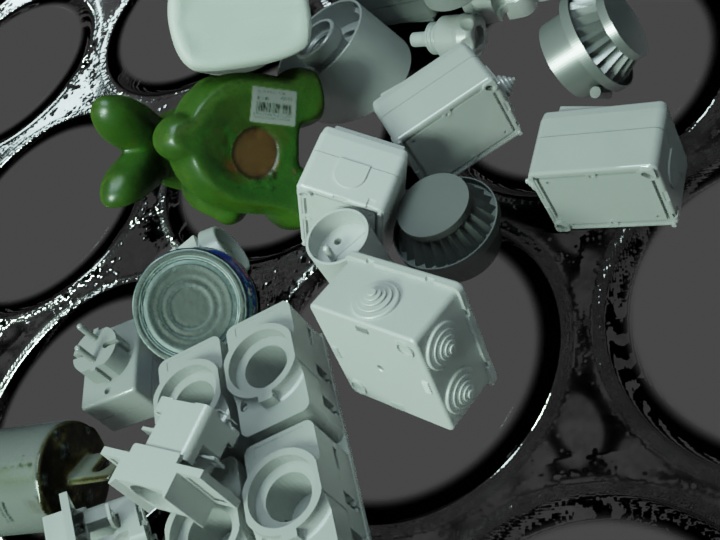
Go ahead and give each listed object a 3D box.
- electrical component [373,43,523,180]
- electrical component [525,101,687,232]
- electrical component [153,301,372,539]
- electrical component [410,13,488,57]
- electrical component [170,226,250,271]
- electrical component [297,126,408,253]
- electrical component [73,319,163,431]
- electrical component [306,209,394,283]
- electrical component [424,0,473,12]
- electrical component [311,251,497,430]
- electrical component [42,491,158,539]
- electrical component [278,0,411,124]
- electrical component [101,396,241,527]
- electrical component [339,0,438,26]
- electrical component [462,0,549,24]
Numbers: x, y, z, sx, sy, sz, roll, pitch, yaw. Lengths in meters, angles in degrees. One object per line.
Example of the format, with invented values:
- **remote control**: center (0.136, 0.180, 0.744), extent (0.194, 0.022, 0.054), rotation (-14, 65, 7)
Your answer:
- **electrical component**: center (0.066, -0.115, 0.771), extent (0.096, 0.061, 0.061), rotation (-33, 46, 6)
- **electrical component**: center (0.152, -0.067, 0.682), extent (0.096, 0.061, 0.061), rotation (-1, 57, 31)
- **electrical component**: center (-0.065, 0.120, 0.678), extent (0.105, 0.060, 0.186), rotation (-27, 47, 12)
- **electrical component**: center (0.067, -0.181, 0.839), extent (0.061, 0.035, 0.035), rotation (5, 60, 37)
- **electrical component**: center (-0.117, 0.000, 0.812), extent (0.055, 0.048, 0.066), rotation (-38, 45, 12)
- **electrical component**: center (-0.003, -0.049, 0.748), extent (0.062, 0.096, 0.061), rotation (18, 65, 9)
- **electrical component**: center (-0.181, 0.067, 0.778), extent (0.047, 0.076, 0.065), rotation (-21, 48, 17)
- **electrical component**: center (0.000, 0.000, 0.713), extent (0.043, 0.081, 0.043), rotation (-13, 53, 18)
- **electrical component**: center (0.069, -0.266, 0.792), extent (0.052, 0.073, 0.138), rotation (3, 59, 33)
- **electrical component**: center (0.026, 0.044, 0.654), extent (0.100, 0.099, 0.048), rotation (17, 55, 39)
- **electrical component**: center (-0.164, 0.177, 0.692), extent (0.064, 0.081, 0.042), rotation (-17, 47, -9)
- **electrical component**: center (-0.016, -0.169, 0.878), extent (0.099, 0.064, 0.099), rotation (-29, 40, 28)
- **electrical component**: center (-0.107, 0.111, 0.638), extent (0.081, 0.042, 0.063), rotation (6, 59, 34)
- **electrical component**: center (0.025, -0.241, 0.895), extent (0.096, 0.061, 0.061), rotation (1, 58, 42)
- **electrical component**: center (0.108, -0.233, 0.836), extent (0.078, 0.057, 0.058), rotation (-4, 56, 30)
